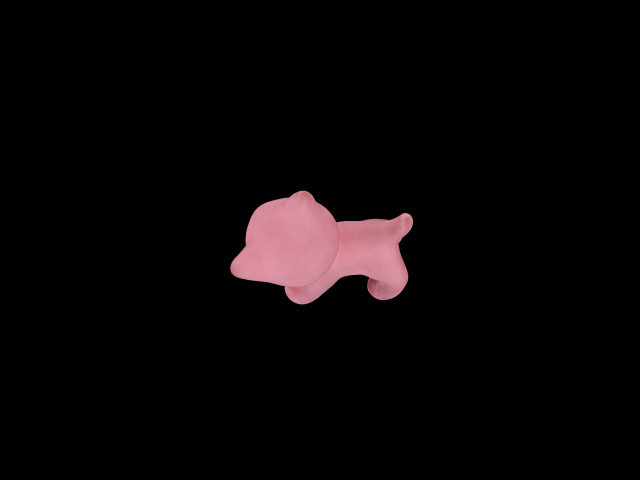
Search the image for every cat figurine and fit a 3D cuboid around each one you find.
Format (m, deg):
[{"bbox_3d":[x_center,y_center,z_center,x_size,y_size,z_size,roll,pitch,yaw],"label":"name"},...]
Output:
[{"bbox_3d":[0.004,0.001,0.400,0.128,0.118,0.067,-7,70,-2],"label":"cat figurine"}]
